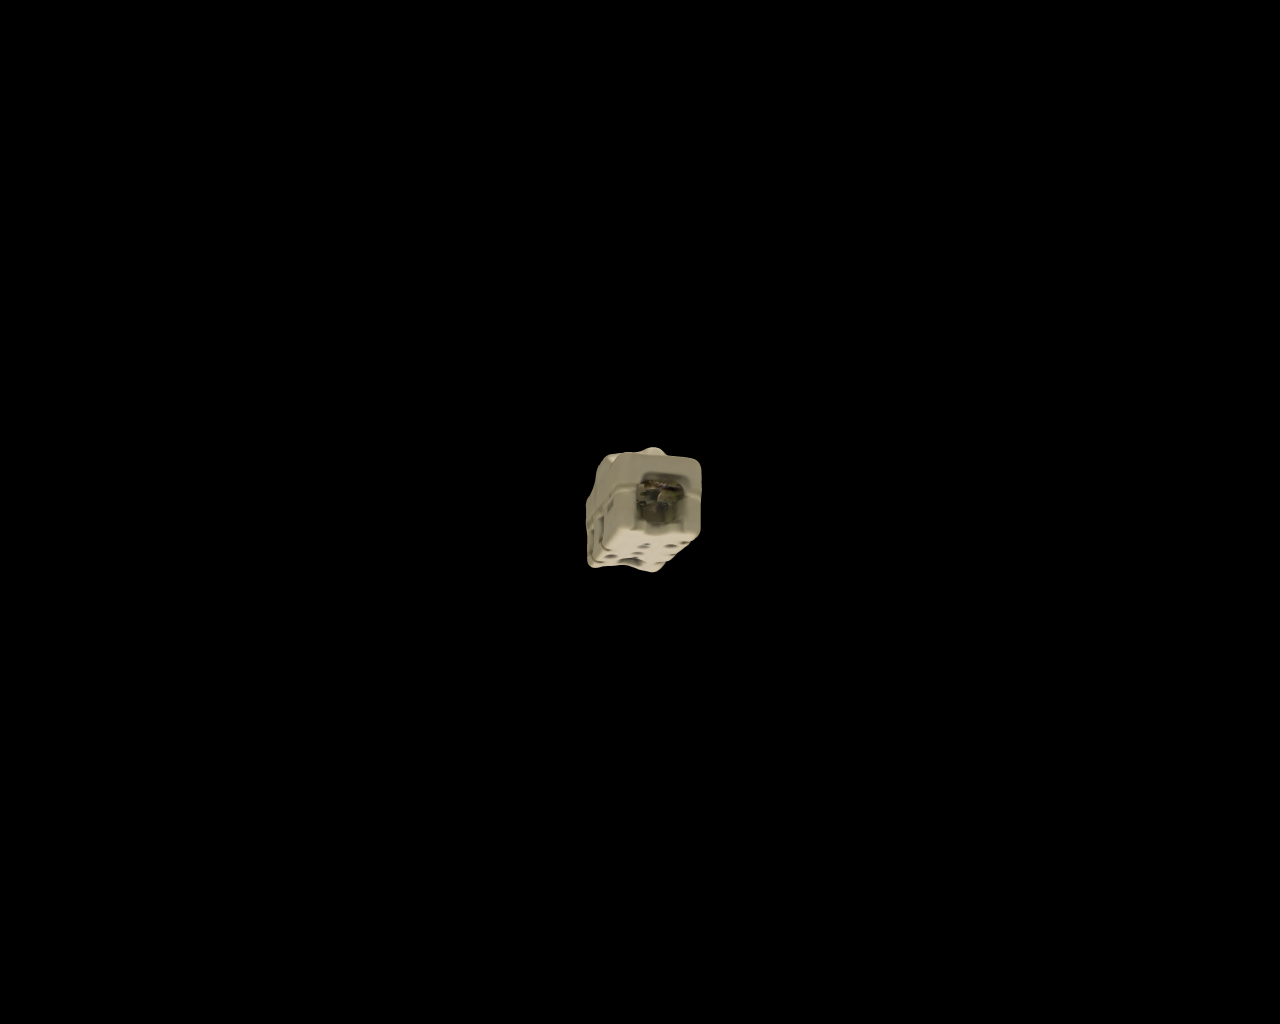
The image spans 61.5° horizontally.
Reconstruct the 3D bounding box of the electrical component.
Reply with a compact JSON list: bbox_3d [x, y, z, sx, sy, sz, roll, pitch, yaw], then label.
[{"bbox_3d":[0.001,-0.003,0.650,0.050,0.056,0.089,5,-19,-15],"label":"electrical component"}]
